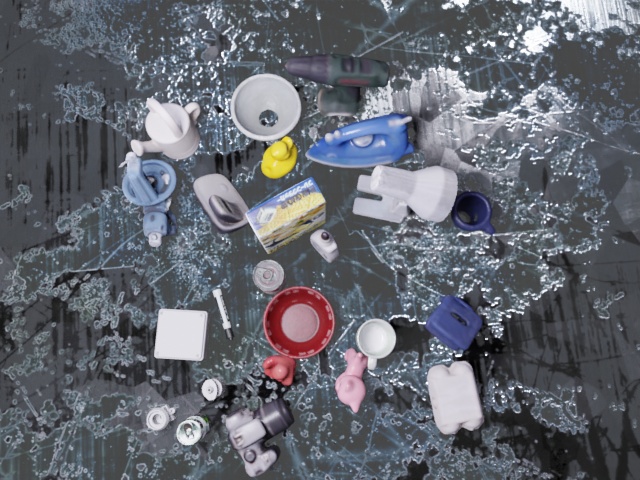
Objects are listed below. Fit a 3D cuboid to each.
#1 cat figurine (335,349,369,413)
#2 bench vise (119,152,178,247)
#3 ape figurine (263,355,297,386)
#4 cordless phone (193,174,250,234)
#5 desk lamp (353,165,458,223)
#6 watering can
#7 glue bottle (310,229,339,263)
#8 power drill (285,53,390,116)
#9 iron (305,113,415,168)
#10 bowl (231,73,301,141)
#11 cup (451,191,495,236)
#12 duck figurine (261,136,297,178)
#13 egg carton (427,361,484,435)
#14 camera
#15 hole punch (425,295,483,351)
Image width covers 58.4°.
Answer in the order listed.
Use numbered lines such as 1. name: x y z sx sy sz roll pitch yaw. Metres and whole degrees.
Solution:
1. cat figurine: 0.073 0.304 1.248 0.067 0.118 0.128 16 80 3
2. bench vise: -0.367 -0.100 1.264 0.121 0.220 0.207 -25 81 -4
3. ape figurine: -0.087 0.287 1.263 0.076 0.092 0.078 -31 81 -5
4. cordless phone: -0.228 -0.093 1.281 0.094 0.185 0.147 -37 82 -6
5. desk lamp: 0.183 -0.103 1.270 0.203 0.213 0.118 10 80 2
6. watering can: -0.347 -0.254 1.304 0.101 0.194 0.173 26 81 5
7. glue bottle: 0.012 0.005 1.271 0.037 0.173 0.078 -40 82 -6
8. power drill: 0.040 -0.360 1.317 0.229 0.208 0.075 -2 80 0
9. iron: 0.092 -0.238 1.330 0.258 0.141 0.118 -11 80 -2
10. bowl: -0.127 -0.307 1.375 0.167 0.075 0.167 0 80 0
11. cup: 0.350 -0.050 1.322 0.092 0.095 0.117 -44 83 -7
12. duck figurine: -0.098 -0.199 1.350 0.077 0.086 0.104 37 82 6
13. egg carton: 0.297 0.348 1.266 0.107 0.069 0.150 -12 80 -2
14. camera: -0.120 0.416 1.236 0.137 0.101 0.143 -28 81 -5
15. hole punch: 0.302 0.183 1.283 0.108 0.091 0.101 38 82 6
